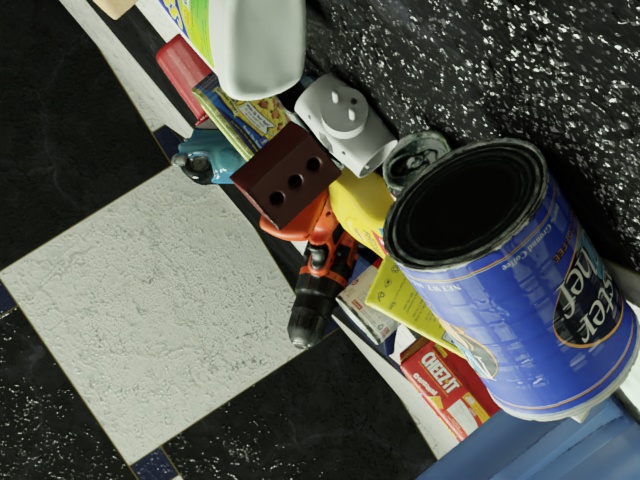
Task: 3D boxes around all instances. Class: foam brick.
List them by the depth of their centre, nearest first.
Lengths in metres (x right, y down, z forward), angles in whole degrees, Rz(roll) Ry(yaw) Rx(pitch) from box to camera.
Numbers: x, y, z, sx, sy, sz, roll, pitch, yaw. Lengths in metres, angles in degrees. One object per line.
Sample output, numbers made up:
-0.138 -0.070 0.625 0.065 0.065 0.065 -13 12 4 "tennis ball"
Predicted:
-0.030 -0.057 0.944 0.053 0.078 0.051 49 175 -28 "foam brick"

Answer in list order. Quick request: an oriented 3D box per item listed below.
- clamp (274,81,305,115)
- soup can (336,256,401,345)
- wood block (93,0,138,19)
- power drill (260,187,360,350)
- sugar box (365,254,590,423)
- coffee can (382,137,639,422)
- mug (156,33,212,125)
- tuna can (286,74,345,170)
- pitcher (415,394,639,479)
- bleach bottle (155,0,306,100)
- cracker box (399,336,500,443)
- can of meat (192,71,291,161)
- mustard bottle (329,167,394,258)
-0.062 -0.177 0.908 0.172 0.039 0.120 45 156 53 "clamp"
0.075 0.050 1.092 0.068 0.102 0.068 48 175 5 "soup can"
-0.218 -0.310 0.967 0.090 0.091 0.206 46 174 28 "wood block"
-0.007 0.001 1.074 0.057 0.184 0.187 11 158 16 "power drill"
0.124 0.066 0.789 0.176 0.048 0.093 26 -171 11 "sugar box"
0.115 0.025 0.628 0.140 0.103 0.103 52 173 -32 "coffee can"
-0.104 -0.178 1.063 0.081 0.093 0.117 54 143 -6 "mug"
0.004 -0.105 0.943 0.086 0.033 0.086 48 174 6 "tuna can"
0.155 0.214 0.891 0.149 0.242 0.145 58 172 -24 "pitcher"
-0.100 -0.206 0.819 0.251 0.068 0.102 45 144 43 "bleach bottle"
0.166 0.176 1.207 0.164 0.072 0.213 50 -178 5 "cracker box"
-0.058 -0.129 0.999 0.102 0.084 0.057 50 174 -20 "can of meat"
0.084 0.004 0.945 0.192 0.058 0.096 42 166 48 "mustard bottle"
